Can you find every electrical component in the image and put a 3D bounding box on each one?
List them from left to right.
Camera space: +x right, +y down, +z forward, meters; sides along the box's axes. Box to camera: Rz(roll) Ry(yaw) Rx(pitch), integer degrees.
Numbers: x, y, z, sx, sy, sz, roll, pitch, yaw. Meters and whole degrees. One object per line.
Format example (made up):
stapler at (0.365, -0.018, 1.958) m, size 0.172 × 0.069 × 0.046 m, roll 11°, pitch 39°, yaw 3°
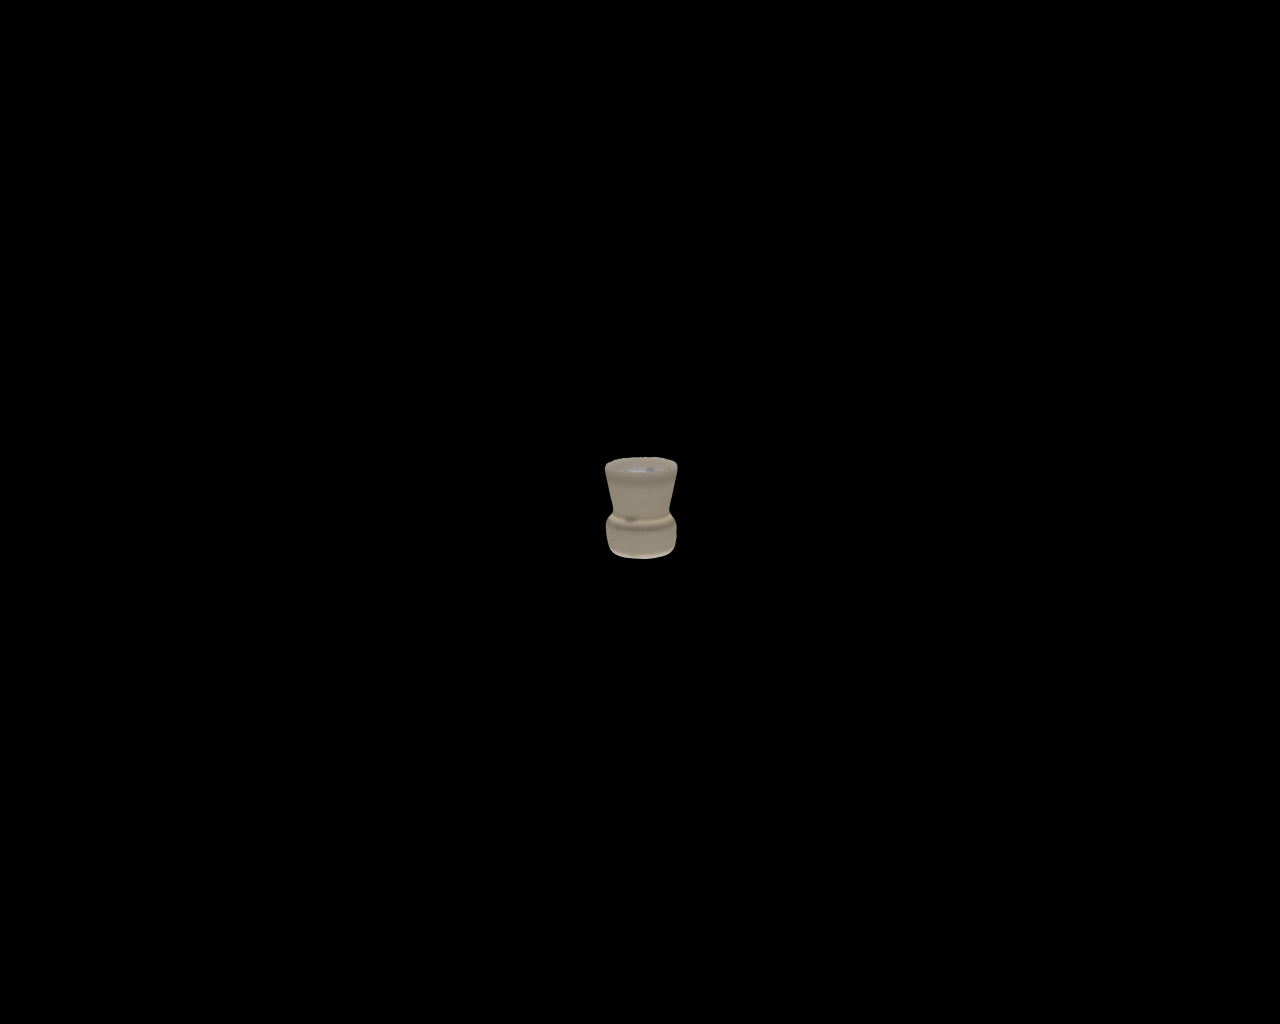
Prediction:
electrical component at (0.001, -0.003, 0.650) m, size 0.045 × 0.055 × 0.045 m, roll 0°, pitch 15°, yaw 0°
